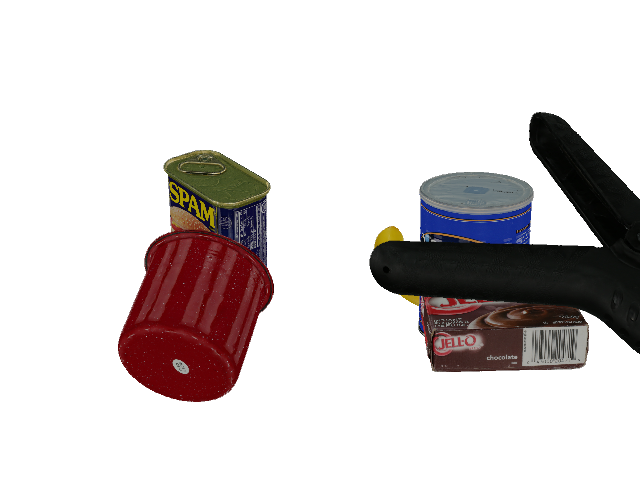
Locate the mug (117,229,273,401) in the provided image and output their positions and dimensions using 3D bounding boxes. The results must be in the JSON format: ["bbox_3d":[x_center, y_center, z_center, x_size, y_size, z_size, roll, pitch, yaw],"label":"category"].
[{"bbox_3d":[-0.094,0.058,0.722,0.093,0.081,0.117,40,-47,-25],"label":"mug"}]

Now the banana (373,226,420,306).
[{"bbox_3d":[0.101,0.033,1.201,0.069,0.037,0.198,2,24,-29],"label":"banana"}]

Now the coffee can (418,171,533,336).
[{"bbox_3d":[0.143,0.018,0.992,0.103,0.140,0.103,-1,21,0],"label":"coffee can"}]

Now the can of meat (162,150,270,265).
[{"bbox_3d":[-0.089,-0.020,0.922,0.057,0.084,0.102,-22,38,-34],"label":"can of meat"}]

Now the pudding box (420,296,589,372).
[{"bbox_3d":[0.133,0.062,0.791,0.113,0.039,0.090,0,19,0],"label":"pudding box"}]

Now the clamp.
[{"bbox_3d":[0.139,0.015,0.495,0.210,0.036,0.164,33,50,33],"label":"clamp"}]
